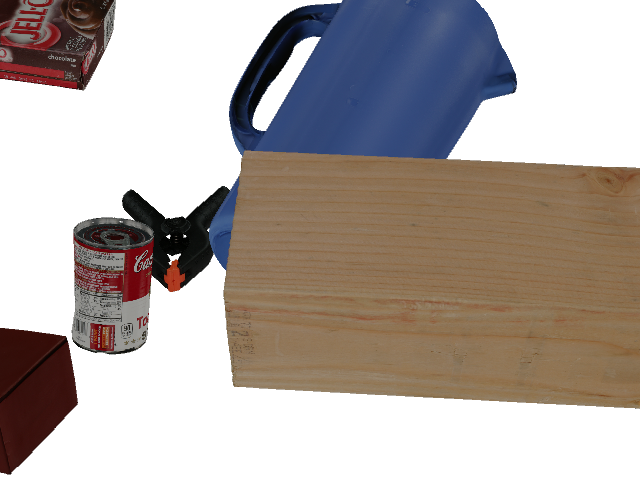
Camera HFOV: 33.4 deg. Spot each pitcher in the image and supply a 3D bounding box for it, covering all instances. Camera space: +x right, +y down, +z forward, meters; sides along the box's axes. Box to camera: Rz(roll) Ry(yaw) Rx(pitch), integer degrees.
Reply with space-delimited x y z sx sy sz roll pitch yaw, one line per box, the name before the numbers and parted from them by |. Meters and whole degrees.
pitcher | 0.015 -0.071 0.757 0.145 0.242 0.149 44 -30 -22

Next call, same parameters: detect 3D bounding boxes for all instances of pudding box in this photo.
pudding box | -0.222 -0.168 0.869 0.090 0.039 0.113 8 35 -1

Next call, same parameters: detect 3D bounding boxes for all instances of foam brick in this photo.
foam brick | -0.196 0.097 0.664 0.053 0.051 0.078 7 29 21

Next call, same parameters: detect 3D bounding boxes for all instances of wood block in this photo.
wood block | 0.061 0.020 0.535 0.206 0.091 0.090 3 -38 2

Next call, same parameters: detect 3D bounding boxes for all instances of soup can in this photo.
soup can | -0.181 0.039 0.924 0.068 0.102 0.068 6 20 -2

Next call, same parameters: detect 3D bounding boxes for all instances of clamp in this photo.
clamp | -0.142 -0.009 1.124 0.120 0.039 0.171 -12 38 -8
